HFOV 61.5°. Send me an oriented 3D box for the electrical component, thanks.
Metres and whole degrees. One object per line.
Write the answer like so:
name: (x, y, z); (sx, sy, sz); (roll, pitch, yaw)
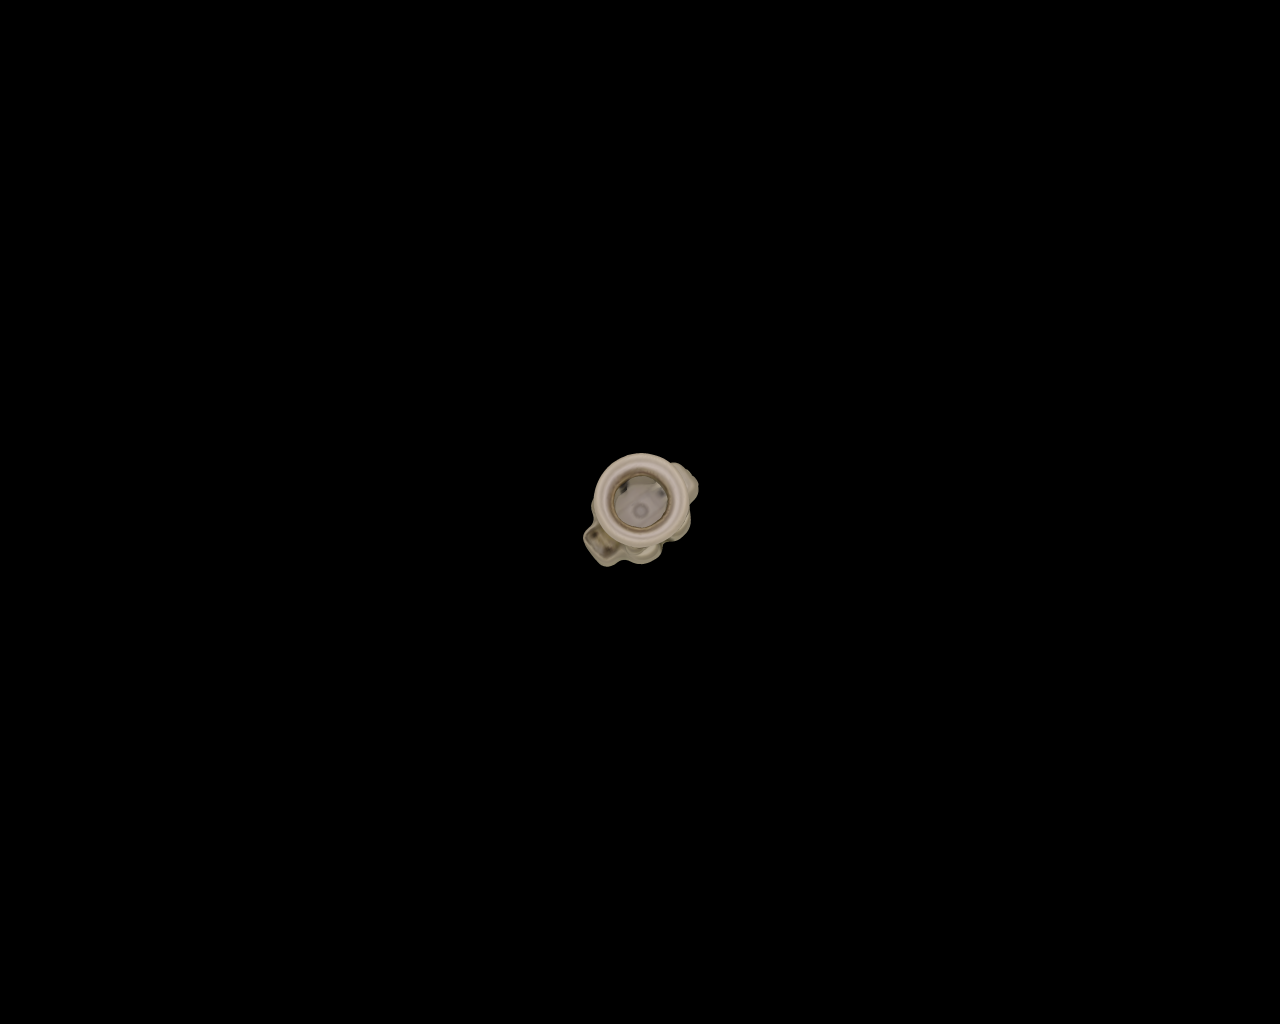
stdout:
electrical component: (0.001, -0.003, 0.650); (0.078, 0.058, 0.057); (-38, -9, -7)
